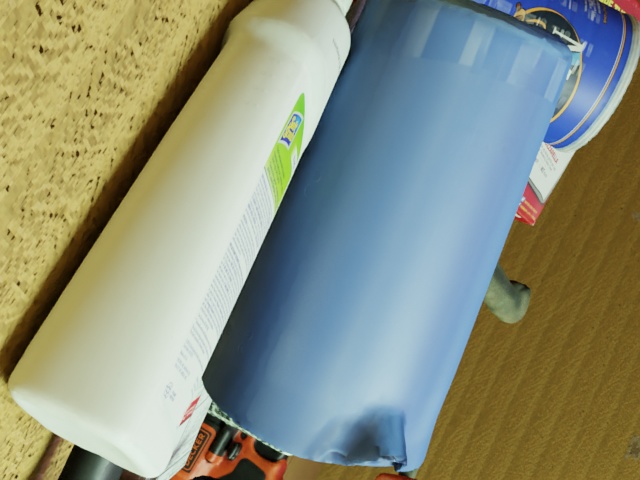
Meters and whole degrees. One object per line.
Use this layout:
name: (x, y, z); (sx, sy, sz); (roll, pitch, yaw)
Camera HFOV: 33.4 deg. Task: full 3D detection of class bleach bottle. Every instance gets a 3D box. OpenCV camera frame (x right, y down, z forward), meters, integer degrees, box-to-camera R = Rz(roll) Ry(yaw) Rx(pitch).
bleach bottle: (-0.047, -0.022, 0.491); (0.102, 0.068, 0.250); (96, 19, -69)

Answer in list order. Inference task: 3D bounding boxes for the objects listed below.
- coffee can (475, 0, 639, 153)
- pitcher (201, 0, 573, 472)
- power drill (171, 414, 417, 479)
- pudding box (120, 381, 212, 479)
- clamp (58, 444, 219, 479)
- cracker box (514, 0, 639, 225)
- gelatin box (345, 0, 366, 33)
coffee can: (0.127, -0.133, 0.717); (0.103, 0.140, 0.103); (-61, -167, 24)
pitcher: (0.032, -0.013, 0.574); (0.243, 0.149, 0.144); (-68, 164, 13)
power drill: (-0.020, 0.167, 0.788); (0.184, 0.188, 0.057); (-60, 155, -7)
pudding box: (-0.095, 0.101, 0.644); (0.113, 0.039, 0.090); (-65, 171, 17)
clamp: (-0.126, 0.149, 0.532); (0.209, 0.036, 0.164); (-43, 143, -34)
cracker box: (0.168, -0.144, 0.889); (0.164, 0.072, 0.213); (33, 84, -45)
gelatin box: (0.000, -0.112, 0.606); (0.073, 0.030, 0.089); (-57, 169, -45)
